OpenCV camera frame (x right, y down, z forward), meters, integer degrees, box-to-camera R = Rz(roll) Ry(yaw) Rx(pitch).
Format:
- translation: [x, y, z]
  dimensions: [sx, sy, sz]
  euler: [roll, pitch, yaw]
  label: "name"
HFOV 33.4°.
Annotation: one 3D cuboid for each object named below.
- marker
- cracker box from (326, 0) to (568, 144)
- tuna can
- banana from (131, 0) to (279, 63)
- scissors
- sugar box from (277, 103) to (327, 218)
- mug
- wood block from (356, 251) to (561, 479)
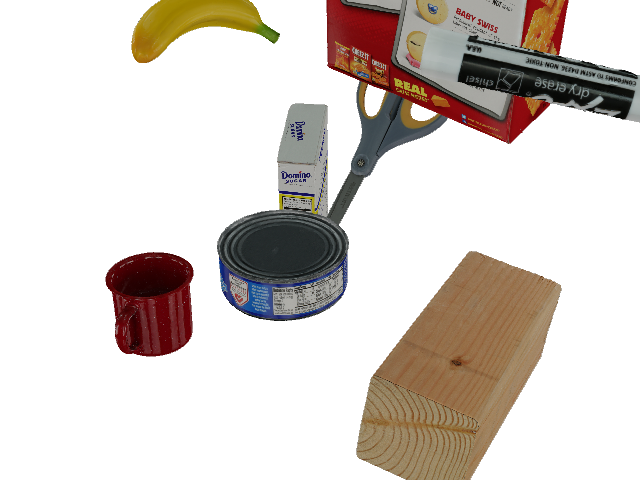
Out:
- translation: [0.098, -0.058, 0.399]
  dimensions: [0.121, 0.020, 0.020]
  euler: [14, 2, 8]
  label: "marker"
- translation: [0.087, -0.193, 0.729]
  dimensions: [0.164, 0.214, 0.072]
  euler: [28, 50, 27]
  label: "cracker box"
- translation: [-0.024, 0.015, 0.702]
  dimensions: [0.086, 0.034, 0.086]
  euler: [-1, 33, 0]
  label: "tuna can"
- translation: [-0.119, -0.211, 1.023]
  dimensions: [0.070, 0.037, 0.197]
  euler: [44, 38, 19]
  label: "banana"
- translation: [0.056, -0.070, 0.920]
  dimensions: [0.096, 0.202, 0.016]
  euler: [9, -11, 21]
  label: "scissors"
- translation: [-0.018, -0.048, 1.119]
  dimensions: [0.048, 0.093, 0.176]
  euler: [4, -43, 7]
  label: "sugar box"
- translation: [-0.184, 0.077, 1.140]
  dimensions: [0.093, 0.081, 0.117]
  euler: [9, 32, 16]
  label: "mug"
- translation: [0.119, 0.105, 0.888]
  dimensions: [0.091, 0.090, 0.205]
  euler: [22, 36, 20]
  label: "wood block"
